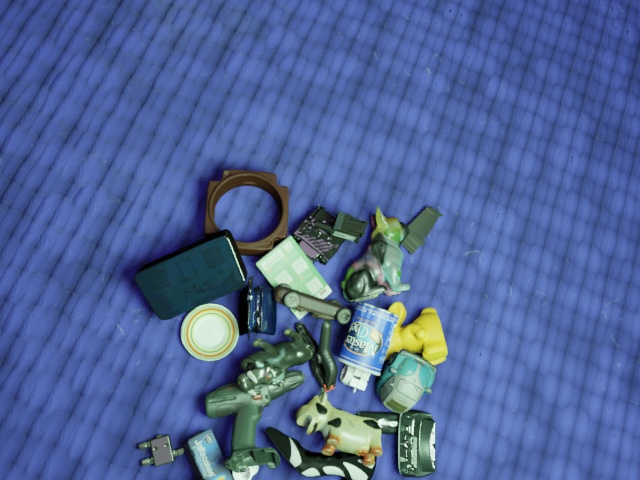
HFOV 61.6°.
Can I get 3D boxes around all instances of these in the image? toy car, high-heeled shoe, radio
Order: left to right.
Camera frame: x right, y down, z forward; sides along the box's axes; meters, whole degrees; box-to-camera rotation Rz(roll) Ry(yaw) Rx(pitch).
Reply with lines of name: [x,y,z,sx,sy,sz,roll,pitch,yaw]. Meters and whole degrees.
radio: [-0.286,0.081,1.220,0.230,0.073,0.131,-23,102,3]
toy car: [-0.014,0.153,1.252,0.202,0.089,0.053,21,89,-22]
high-heeled shoe: [0.008,0.465,1.197,0.249,0.086,0.145,45,73,-1]
toy car: [0.182,0.332,1.210,0.109,0.161,0.103,32,35,-1]

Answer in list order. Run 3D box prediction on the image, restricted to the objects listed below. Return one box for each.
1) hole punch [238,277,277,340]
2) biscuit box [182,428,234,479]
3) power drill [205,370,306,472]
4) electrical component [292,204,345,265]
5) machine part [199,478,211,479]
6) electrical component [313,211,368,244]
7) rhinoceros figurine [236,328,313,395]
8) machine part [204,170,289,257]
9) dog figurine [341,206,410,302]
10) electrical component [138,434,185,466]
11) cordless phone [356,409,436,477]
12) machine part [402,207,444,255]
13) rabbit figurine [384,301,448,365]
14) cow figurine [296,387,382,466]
hole punch: [-0.137,0.165,1.243,0.092,0.116,0.142,6,75,-14]
biscuit box: [-0.227,0.511,1.154,0.059,0.063,0.202,-21,78,-31]
power drill: [-0.132,0.382,1.162,0.232,0.085,0.207,-8,47,-5]
electrical component: [-0.003,-0.004,1.332,0.115,0.058,0.134,37,73,5]
machine part: [-0.240,0.579,1.092,0.056,0.179,0.179,-13,73,-53]
electrical component: [0.048,-0.033,1.281,0.119,0.075,0.048,18,73,0]
rhinoceros figurine: [-0.105,0.275,1.196,0.190,0.073,0.112,-21,53,-34]
machine part: [-0.177,-0.066,1.310,0.201,0.087,0.201,4,75,-5]
dog figurine: [0.133,0.033,1.315,0.192,0.108,0.219,-8,75,-6]
electrical component: [-0.347,0.459,1.179,0.094,0.021,0.063,-13,77,-10]
cordless phone: [0.172,0.462,1.231,0.184,0.088,0.146,2,75,4]
machine part: [0.255,-0.032,1.385,0.084,0.039,0.139,43,75,10]
rabbit figurine: [0.203,0.227,1.273,0.173,0.121,0.162,-16,74,8]
cow figurine: [0.041,0.409,1.192,0.195,0.085,0.127,16,36,-2]
